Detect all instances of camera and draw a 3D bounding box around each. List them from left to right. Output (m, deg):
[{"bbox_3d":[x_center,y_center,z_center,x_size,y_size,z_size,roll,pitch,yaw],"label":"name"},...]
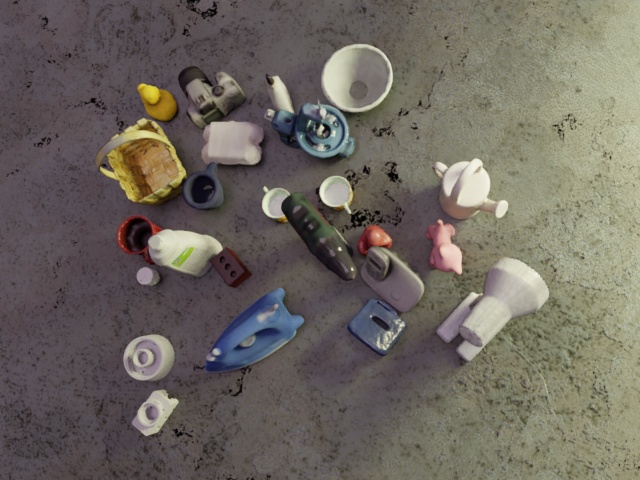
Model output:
[{"bbox_3d":[-0.278,-0.369,1.395,0.143,0.101,0.136,-34,76,2],"label":"camera"}]

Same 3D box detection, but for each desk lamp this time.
[{"bbox_3d":[0.339,0.145,1.142,0.117,0.214,0.203,43,89,14],"label":"desk lamp"}]

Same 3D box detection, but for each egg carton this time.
[{"bbox_3d":[-0.209,-0.231,1.375,0.150,0.069,0.107,1,80,10],"label":"egg carton"}]

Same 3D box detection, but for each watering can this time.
[{"bbox_3d":[0.312,-0.110,1.203,0.172,0.194,0.101,16,83,12],"label":"watering can"}]

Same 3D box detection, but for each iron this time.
[{"bbox_3d":[-0.169,0.214,1.251,0.258,0.141,0.118,-37,76,1],"label":"iron"}]

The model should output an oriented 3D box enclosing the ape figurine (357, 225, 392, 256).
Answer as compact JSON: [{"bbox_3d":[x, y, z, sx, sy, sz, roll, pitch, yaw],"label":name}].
[{"bbox_3d":[0.120,0.000,1.267,0.077,0.092,0.076,2,80,10],"label":"ape figurine"}]

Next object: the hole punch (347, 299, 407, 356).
[{"bbox_3d":[0.123,0.185,1.234,0.108,0.091,0.101,36,87,14],"label":"hole punch"}]

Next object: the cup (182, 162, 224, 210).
[{"bbox_3d":[-0.261,-0.120,1.350,0.091,0.095,0.118,19,84,12],"label":"cup"}]

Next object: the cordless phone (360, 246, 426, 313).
[{"bbox_3d":[0.151,0.076,1.201,0.147,0.185,0.094,39,88,14],"label":"cordless phone"}]

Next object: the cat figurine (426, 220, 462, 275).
[{"bbox_3d":[0.266,0.018,1.227,0.067,0.118,0.128,-9,78,8],"label":"cat figurine"}]

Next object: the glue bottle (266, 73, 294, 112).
[{"bbox_3d":[-0.099,-0.342,1.323,0.037,0.173,0.078,-15,78,7],"label":"glue bottle"}]

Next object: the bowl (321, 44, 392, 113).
[{"bbox_3d":[0.089,-0.369,1.347,0.167,0.075,0.167,-2,80,9],"label":"bowl"}]

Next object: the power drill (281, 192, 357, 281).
[{"bbox_3d":[0.011,0.004,1.224,0.075,0.208,0.229,-41,76,1],"label":"power drill"}]

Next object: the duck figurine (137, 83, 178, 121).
[{"bbox_3d":[-0.409,-0.348,1.420,0.104,0.086,0.077,41,89,14],"label":"duck figurine"}]

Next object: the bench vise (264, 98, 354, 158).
[{"bbox_3d":[-0.035,-0.248,1.271,0.207,0.220,0.121,2,80,10],"label":"bench vise"}]
